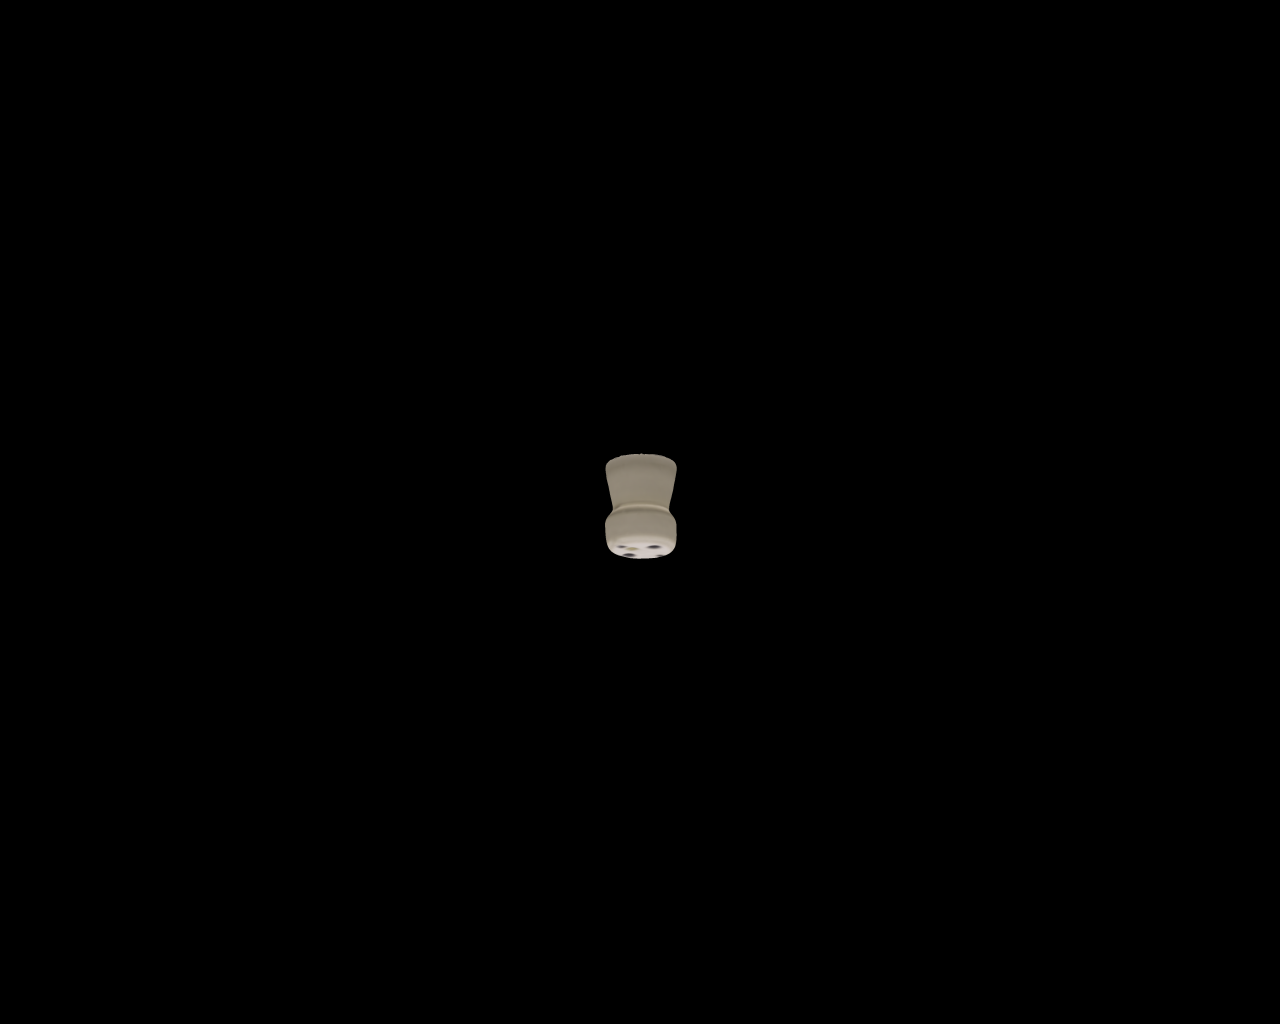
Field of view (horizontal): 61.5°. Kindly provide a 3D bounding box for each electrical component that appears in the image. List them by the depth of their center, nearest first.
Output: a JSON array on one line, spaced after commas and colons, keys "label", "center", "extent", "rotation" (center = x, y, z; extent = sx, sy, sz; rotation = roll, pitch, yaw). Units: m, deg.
[{"label": "electrical component", "center": [0.001, -0.003, 0.650], "extent": [0.045, 0.055, 0.045], "rotation": [0, -17, 0]}]
